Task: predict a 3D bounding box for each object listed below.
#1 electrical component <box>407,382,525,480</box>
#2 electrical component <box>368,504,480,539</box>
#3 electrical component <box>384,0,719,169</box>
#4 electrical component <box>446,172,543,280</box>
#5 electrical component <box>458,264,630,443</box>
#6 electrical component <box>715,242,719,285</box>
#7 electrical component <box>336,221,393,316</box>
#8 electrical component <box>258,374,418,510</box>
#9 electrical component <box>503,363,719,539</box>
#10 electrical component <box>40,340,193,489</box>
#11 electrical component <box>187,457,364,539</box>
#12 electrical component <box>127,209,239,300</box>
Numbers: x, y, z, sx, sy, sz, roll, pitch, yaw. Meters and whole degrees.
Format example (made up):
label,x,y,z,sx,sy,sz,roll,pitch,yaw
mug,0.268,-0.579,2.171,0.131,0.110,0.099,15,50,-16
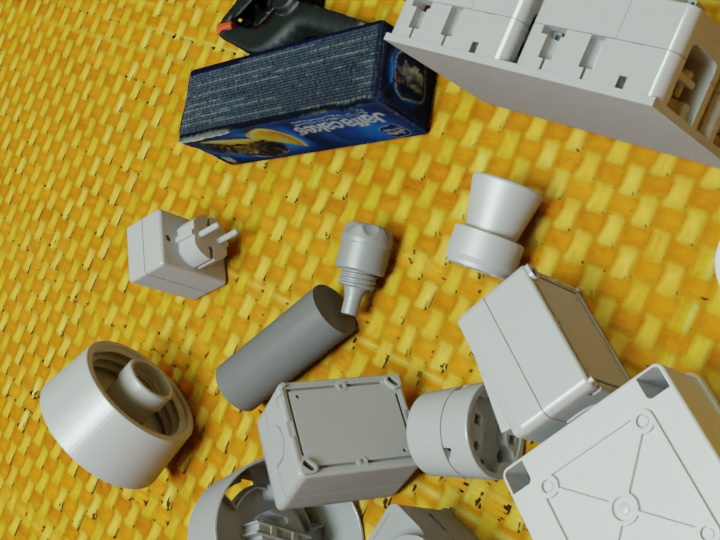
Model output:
label,x,y,z,sx,sy,sz,roll,pitch,yaw
electrical component,0.060,0.093,0.621,0.047,0.055,0.055,-12,69,43
electrical component,0.021,0.220,0.608,0.089,0.062,0.150,39,103,42
electrical component,0.121,-0.121,0.602,0.186,0.105,0.060,26,94,43
electrical component,0.080,-0.026,0.648,0.045,0.045,0.055,20,90,43
electrical component,0.099,0.046,0.596,0.061,0.062,0.096,-42,53,24
electrical component,0.209,0.000,0.524,0.055,0.047,0.055,-15,67,38
electrical component,0.000,0.000,0.718,0.035,0.035,0.061,11,86,43
electrical component,-0.008,0.106,0.660,0.061,0.096,0.061,120,140,-49
electrical component,0.144,0.121,0.536,0.109,0.056,0.108,-41,53,24
electrical component,-0.172,0.100,0.790,0.060,0.108,0.108,-45,51,14
electrical component,-0.055,0.168,0.672,0.064,0.099,0.099,-26,60,40
electrical component,-0.126,-0.017,0.813,0.077,0.066,0.047,-25,61,33
